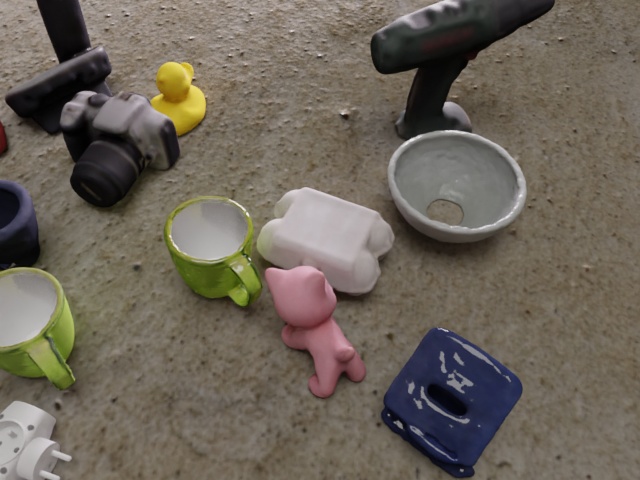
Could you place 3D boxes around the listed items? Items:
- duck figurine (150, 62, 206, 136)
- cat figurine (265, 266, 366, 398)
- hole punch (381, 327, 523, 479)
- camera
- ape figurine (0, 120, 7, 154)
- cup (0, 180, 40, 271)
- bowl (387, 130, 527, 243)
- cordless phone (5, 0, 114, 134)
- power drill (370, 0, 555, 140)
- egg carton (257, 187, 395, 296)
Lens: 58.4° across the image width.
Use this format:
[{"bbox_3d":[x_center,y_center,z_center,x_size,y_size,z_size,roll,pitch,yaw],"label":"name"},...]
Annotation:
[{"bbox_3d":[-0.206,-0.203,0.798,0.077,0.086,0.105,21,56,13],"label":"duck figurine"},{"bbox_3d":[-0.004,0.081,0.583,0.067,0.118,0.127,-27,59,-20],"label":"cat figurine"},{"bbox_3d":[0.125,0.156,0.550,0.108,0.091,0.101,33,60,20],"label":"hole punch"},{"bbox_3d":[-0.272,-0.119,0.727,0.143,0.101,0.137,15,55,9],"label":"camera"},{"bbox_3d":[-0.459,-0.153,0.749,0.076,0.092,0.078,35,60,21],"label":"ape figurine"},{"bbox_3d":[-0.364,0.003,0.639,0.091,0.095,0.118,32,59,19],"label":"cup"},{"bbox_3d":[0.164,-0.055,0.713,0.167,0.075,0.167,1,54,-1],"label":"bowl"},{"bbox_3d":[-0.365,-0.252,0.766,0.094,0.185,0.148,34,60,21],"label":"cordless phone"},{"bbox_3d":[0.175,-0.228,0.755,0.230,0.208,0.075,-13,56,-11],"label":"power drill"},{"bbox_3d":[0.006,0.002,0.669,0.150,0.069,0.107,19,56,12],"label":"egg carton"}]
